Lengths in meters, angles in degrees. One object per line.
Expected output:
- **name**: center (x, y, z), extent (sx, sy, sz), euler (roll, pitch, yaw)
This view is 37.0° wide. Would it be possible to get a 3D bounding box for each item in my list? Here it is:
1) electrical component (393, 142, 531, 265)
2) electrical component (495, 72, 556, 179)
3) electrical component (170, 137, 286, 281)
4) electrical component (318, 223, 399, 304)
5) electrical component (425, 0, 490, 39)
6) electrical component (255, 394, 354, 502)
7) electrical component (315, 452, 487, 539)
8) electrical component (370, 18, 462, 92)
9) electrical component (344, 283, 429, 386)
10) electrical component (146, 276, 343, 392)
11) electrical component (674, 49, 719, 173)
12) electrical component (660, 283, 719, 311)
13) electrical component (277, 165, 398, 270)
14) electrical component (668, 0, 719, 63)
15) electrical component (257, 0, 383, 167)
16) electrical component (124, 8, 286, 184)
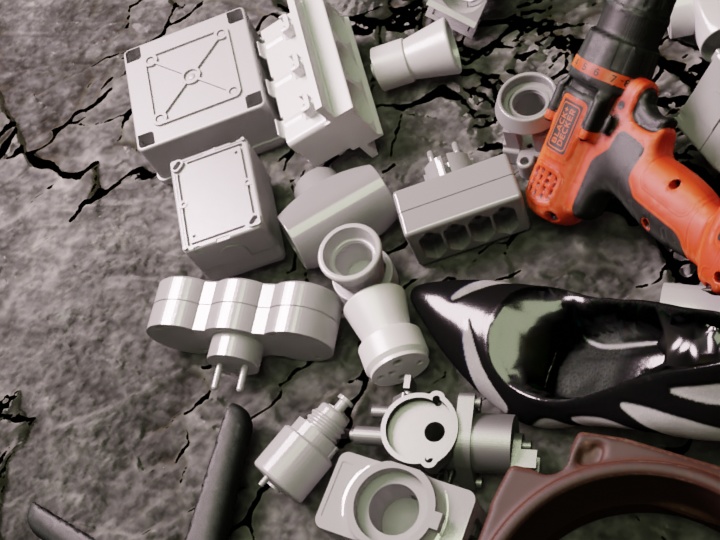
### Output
- **electrical component**: center (0.067, -0.057, 0.755), extent (0.083, 0.047, 0.075), euler (-19, 60, 8)
- **electrical component**: center (0.122, -0.107, 0.760), extent (0.048, 0.055, 0.066), euler (11, 67, 22)
- **electrical component**: center (-0.097, -0.047, 0.794), extent (0.062, 0.061, 0.096), euler (-19, 59, 8)
- **electrical component**: center (0.000, 0.000, 0.741), extent (0.045, 0.055, 0.045), euler (-7, 61, 14)
- **electrical component**: center (0.087, -0.225, 0.825), extent (0.042, 0.081, 0.063), euler (29, 43, 5)
- **electrical component**: center (-0.034, 0.114, 0.700), extent (0.040, 0.040, 0.078), euler (34, 77, 29)
- **electrical component**: center (0.025, 0.150, 0.653), extent (0.089, 0.055, 0.050), euler (14, 68, 23)
- **electrical component**: center (0.041, -0.162, 0.824), extent (0.065, 0.044, 0.044), euler (-16, 59, 14)
- **electrical component**: center (0.018, 0.043, 0.718), extent (0.045, 0.045, 0.055), euler (-24, 59, 4)
- **electrical component**: center (-0.084, 0.049, 0.743), extent (0.138, 0.052, 0.073), euler (2, 64, 19)
- **electrical component**: center (0.266, -0.102, 0.694), extent (0.096, 0.061, 0.061), euler (-10, 53, -30)
- **electrical component**: center (0.226, 0.033, 0.659), extent (0.081, 0.043, 0.043), euler (6, 65, 20)
- **electrical component**: center (-0.023, -0.049, 0.782), extent (0.077, 0.043, 0.079), euler (-30, 47, -6)
- **electrical component**: center (0.241, -0.188, 0.772), extent (0.079, 0.043, 0.077), euler (-9, 61, 13)
- **electrical component**: center (-0.033, -0.144, 0.820), extent (0.063, 0.079, 0.121), euler (-28, 57, 21)
- **electrical component**: center (-0.123, -0.137, 0.853), extent (0.109, 0.056, 0.108), euler (-19, 59, 7)
